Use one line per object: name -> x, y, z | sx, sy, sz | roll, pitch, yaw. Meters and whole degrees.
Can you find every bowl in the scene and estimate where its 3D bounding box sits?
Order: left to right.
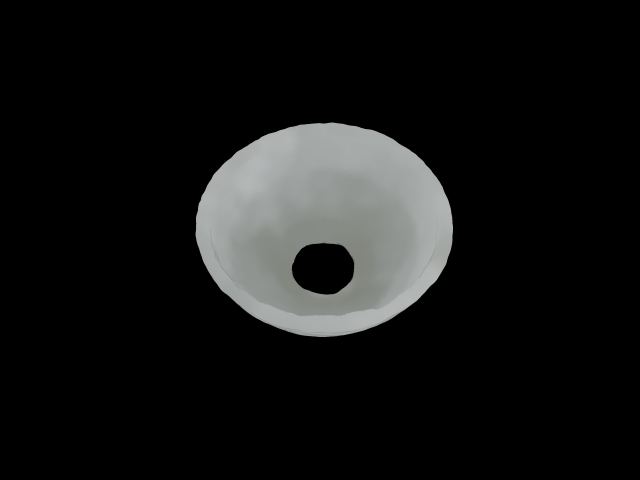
bowl -> 0.004, 0.001, 0.400 | 0.167, 0.075, 0.167 | 0, 56, 0
